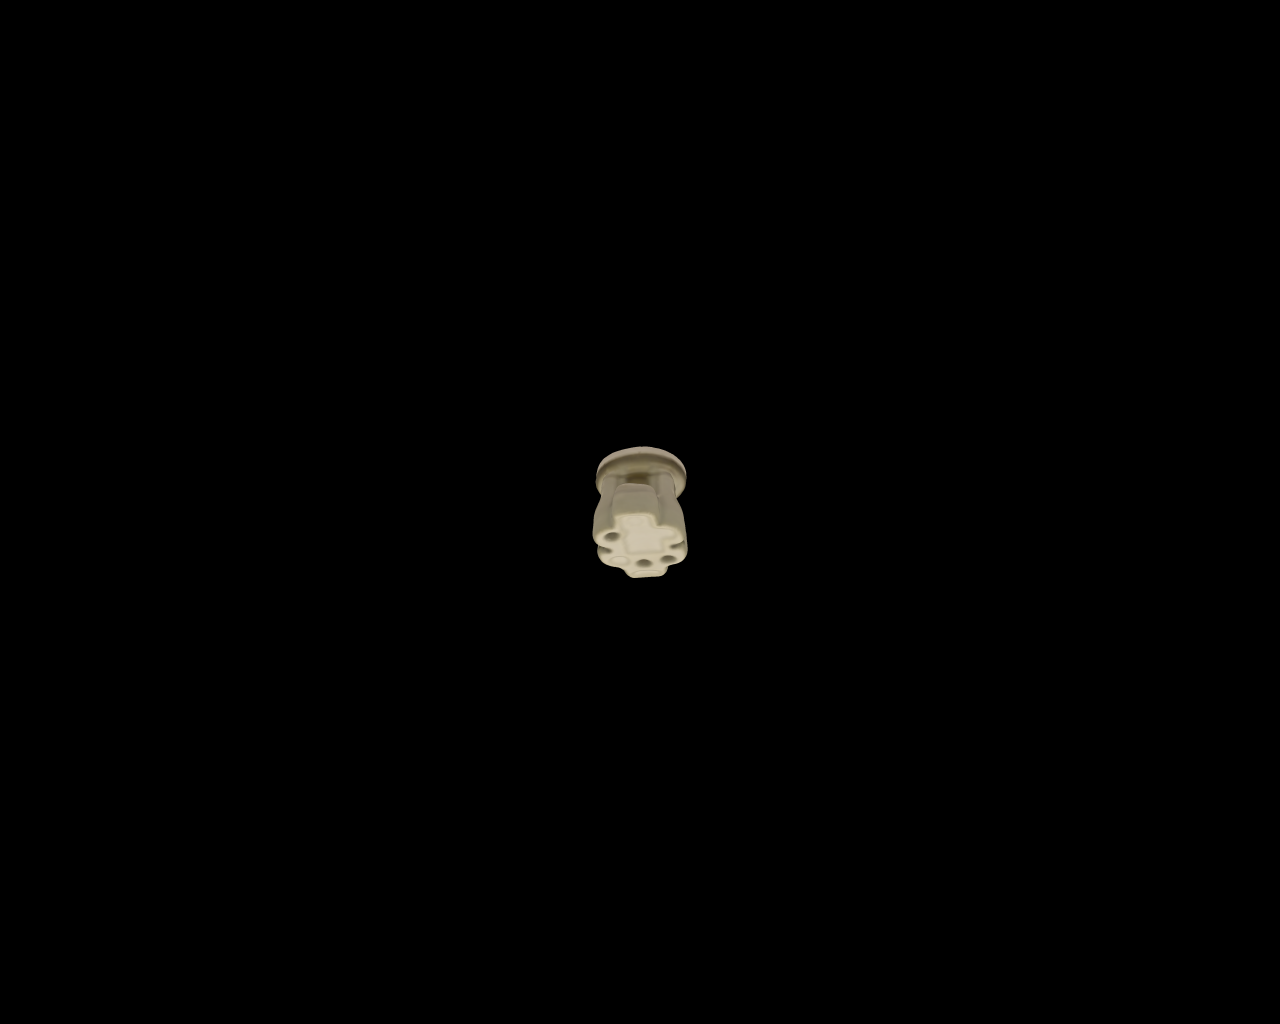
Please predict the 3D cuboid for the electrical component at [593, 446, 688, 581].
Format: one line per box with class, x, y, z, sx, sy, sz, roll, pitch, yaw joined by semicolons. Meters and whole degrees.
electrical component;0.001;-0.003;0.650;0.058;0.057;0.078;-3;-33;5
